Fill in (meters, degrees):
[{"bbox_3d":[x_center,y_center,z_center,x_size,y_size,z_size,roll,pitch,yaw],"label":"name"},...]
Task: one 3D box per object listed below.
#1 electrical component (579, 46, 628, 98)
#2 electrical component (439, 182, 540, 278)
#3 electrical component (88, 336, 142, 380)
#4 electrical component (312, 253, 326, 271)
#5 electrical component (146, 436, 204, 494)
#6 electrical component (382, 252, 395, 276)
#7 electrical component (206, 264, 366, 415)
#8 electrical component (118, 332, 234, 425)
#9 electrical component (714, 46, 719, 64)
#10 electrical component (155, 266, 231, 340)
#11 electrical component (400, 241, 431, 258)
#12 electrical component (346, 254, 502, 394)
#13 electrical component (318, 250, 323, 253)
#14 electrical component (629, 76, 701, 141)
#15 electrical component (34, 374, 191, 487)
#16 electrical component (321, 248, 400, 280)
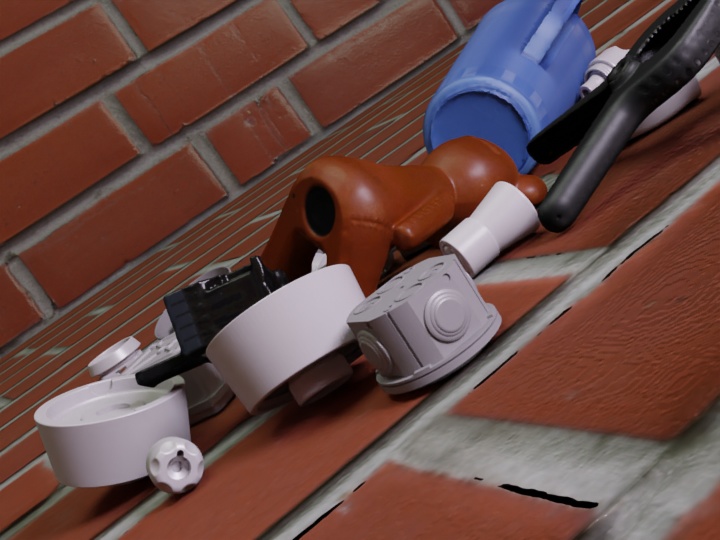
[{"bbox_3d":[0.237,-0.184,1.036,0.062,0.043,0.043,-39,12,-27],"label":"electrical component"},{"bbox_3d":[0.088,-0.025,0.754,0.065,0.044,0.044,-41,12,-14],"label":"electrical component"},{"bbox_3d":[-0.232,0.103,1.066,0.078,0.057,0.058,-34,10,-9],"label":"electrical component"},{"bbox_3d":[-0.042,0.008,0.978,0.043,0.043,0.081,-41,13,-37],"label":"electrical component"},{"bbox_3d":[-0.123,0.126,0.702,0.035,0.035,0.061,-36,8,-17],"label":"electrical component"},{"bbox_3d":[0.009,-0.014,0.941,0.040,0.040,0.046,-32,5,2],"label":"electrical component"},{"bbox_3d":[-0.036,0.051,0.686,0.108,0.060,0.108,-31,-12,-7],"label":"electrical component"},{"bbox_3d":[-0.146,0.086,0.889,0.109,0.056,0.108,-27,12,28],"label":"electrical component"},{"bbox_3d":[0.287,-0.162,0.746,0.050,0.055,0.089,-33,10,-3],"label":"electrical component"},{"bbox_3d":[-0.158,0.048,1.081,0.099,0.064,0.099,-32,10,6],"label":"electrical component"},{"bbox_3d":[0.060,-0.046,0.919,0.077,0.043,0.079,-33,10,1],"label":"electrical component"},{"bbox_3d":[0.036,0.031,0.617,0.080,0.051,0.080,-32,10,6],"label":"electrical component"},{"bbox_3d":[-0.046,-0.049,1.083,0.108,0.060,0.108,-57,-4,-6],"label":"electrical component"},{"bbox_3d":[0.222,-0.137,0.861,0.077,0.043,0.079,-32,10,6],"label":"electrical component"},{"bbox_3d":[-0.174,0.120,0.777,0.108,0.060,0.108,-10,11,2],"label":"electrical component"},{"bbox_3d":[0.000,0.000,0.897,0.078,0.040,0.040,-34,10,-8],"label":"electrical component"}]
